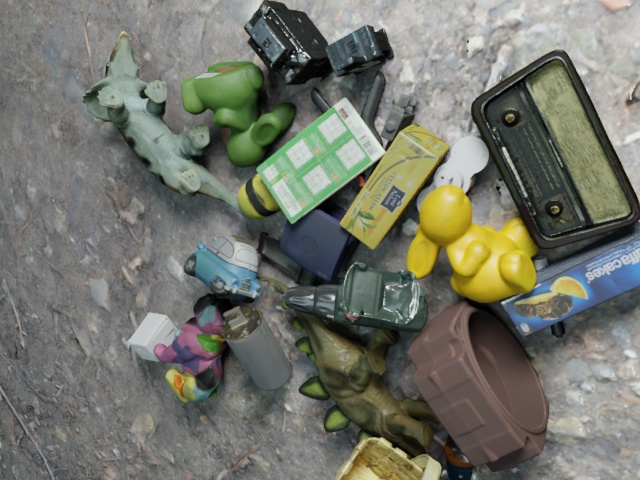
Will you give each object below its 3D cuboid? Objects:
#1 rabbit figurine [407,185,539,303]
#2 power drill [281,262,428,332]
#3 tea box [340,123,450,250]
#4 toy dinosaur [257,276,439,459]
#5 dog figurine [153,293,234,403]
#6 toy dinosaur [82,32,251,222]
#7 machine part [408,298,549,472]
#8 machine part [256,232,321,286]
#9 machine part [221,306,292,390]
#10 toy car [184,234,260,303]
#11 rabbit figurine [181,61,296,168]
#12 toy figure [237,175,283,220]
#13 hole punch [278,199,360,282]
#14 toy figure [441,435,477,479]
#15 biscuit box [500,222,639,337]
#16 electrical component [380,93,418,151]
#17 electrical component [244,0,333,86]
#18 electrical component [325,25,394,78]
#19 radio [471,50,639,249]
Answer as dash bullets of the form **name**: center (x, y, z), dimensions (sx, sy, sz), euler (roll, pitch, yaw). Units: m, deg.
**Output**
- **rabbit figurine**: center (0.196, -0.004, 0.742), dimensions (0.162, 0.122, 0.173), euler (-20, 122, 46)
- **power drill**: center (0.057, 0.093, 0.801), dimensions (0.232, 0.207, 0.086), euler (10, 71, -2)
- **tea box**: center (0.110, -0.079, 0.789), dimensions (0.068, 0.098, 0.169), euler (36, 121, 8)
- **toy dinosaur**: center (0.052, 0.231, 0.920), dimensions (0.198, 0.105, 0.471), euler (-38, 81, 36)
- **dog figurine**: center (-0.213, 0.210, 1.060), dimensions (0.219, 0.108, 0.191), euler (-28, 89, 30)
- **toy dinosaur**: center (-0.287, -0.174, 0.976), dimensions (0.404, 0.131, 0.192), euler (55, 162, -10)
- **machine part**: center (0.227, 0.192, 0.748), dimensions (0.087, 0.201, 0.201), euler (-38, 85, 29)
- **machine part**: center (-0.053, 0.031, 0.953), dimensions (0.139, 0.039, 0.084), euler (29, 121, 18)
- **machine part**: center (-0.111, 0.198, 0.972), dimensions (0.079, 0.079, 0.242), euler (6, 138, 28)
- **toy car**: center (-0.164, 0.042, 0.961), dimensions (0.162, 0.109, 0.103), euler (25, 93, 49)
- **rabbit figurine**: center (-0.122, -0.204, 0.895), dimensions (0.159, 0.121, 0.170), euler (0, 124, 22)
- **toy figure**: center (-0.061, -0.095, 0.888), dimensions (0.180, 0.089, 0.082), euler (-22, 86, 35)
- **hole punch**: center (-0.002, -0.003, 0.866), dimensions (0.142, 0.092, 0.115), euler (32, 101, 14)
- **toy figure**: center (0.237, 0.332, 0.872), dimensions (0.064, 0.058, 0.154), euler (22, 120, 29)
- **biscuit box**: center (0.343, 0.053, 0.706), dimensions (0.203, 0.063, 0.059), euler (-33, 91, 24)
- **electrical component**: center (0.113, -0.168, 0.782), dimensions (0.021, 0.063, 0.094), euler (33, 120, 16)
- **electrical component**: center (-0.044, -0.289, 0.792), dimensions (0.115, 0.134, 0.058), euler (50, 123, 4)
- **electrical component**: center (0.049, -0.264, 0.757), dimensions (0.075, 0.119, 0.047), euler (-18, 96, 35)
- **radio**: center (0.298, -0.111, 0.690), dimensions (0.131, 0.073, 0.229), euler (-25, 91, 32)
